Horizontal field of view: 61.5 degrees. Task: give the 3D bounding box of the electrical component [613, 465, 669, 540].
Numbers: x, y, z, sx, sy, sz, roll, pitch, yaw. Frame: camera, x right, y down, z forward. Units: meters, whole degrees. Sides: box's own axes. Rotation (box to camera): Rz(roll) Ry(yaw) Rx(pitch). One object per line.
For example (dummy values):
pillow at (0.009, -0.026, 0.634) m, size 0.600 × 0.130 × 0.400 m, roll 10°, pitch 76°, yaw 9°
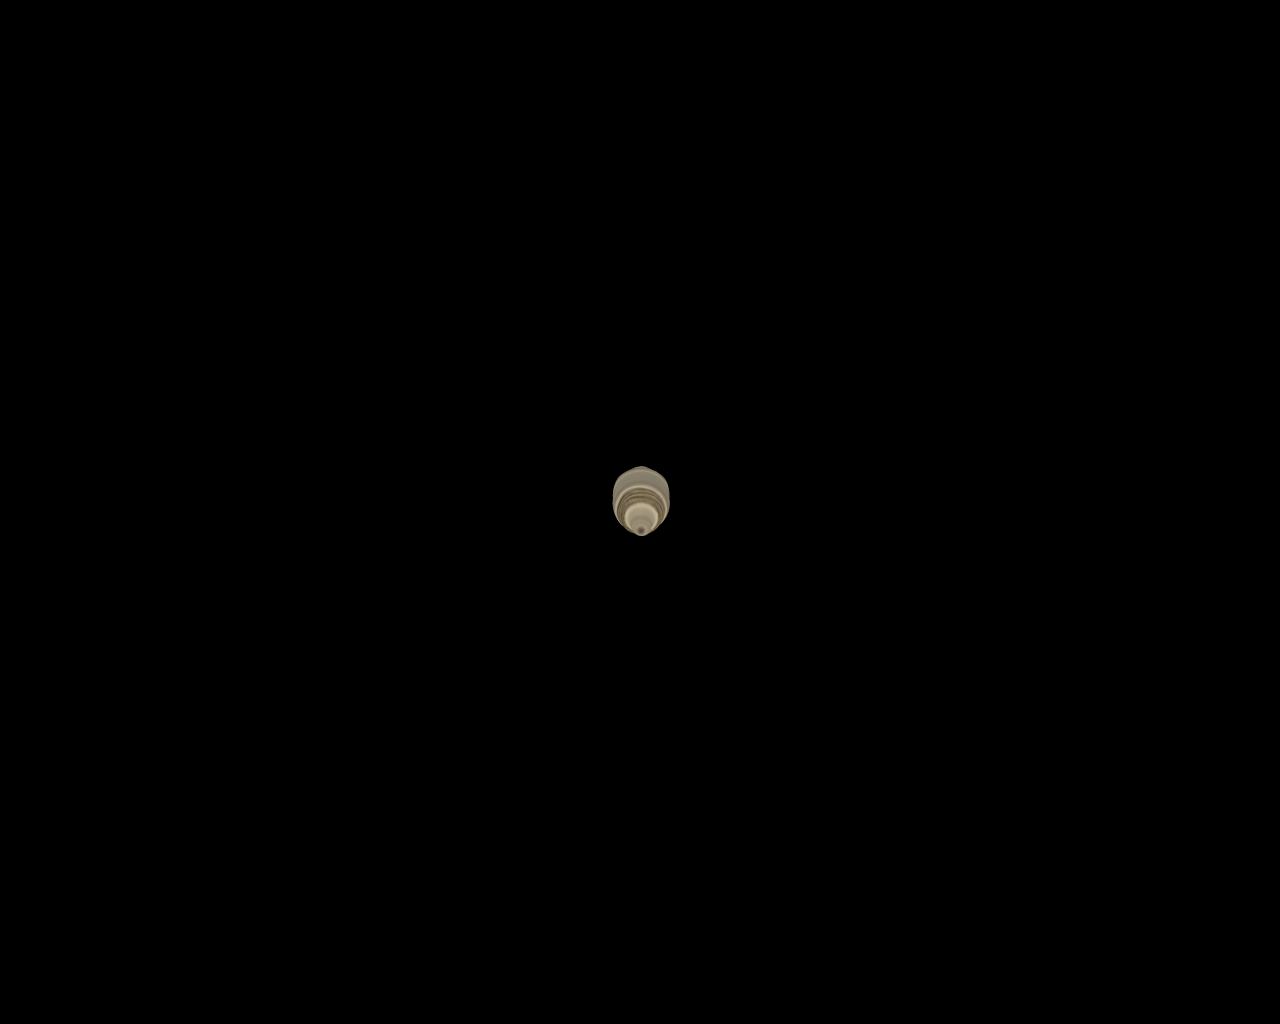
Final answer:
electrical component at (0.001, -0.003, 0.650) m, size 0.035 × 0.035 × 0.061 m, roll 0°, pitch 27°, yaw 0°
